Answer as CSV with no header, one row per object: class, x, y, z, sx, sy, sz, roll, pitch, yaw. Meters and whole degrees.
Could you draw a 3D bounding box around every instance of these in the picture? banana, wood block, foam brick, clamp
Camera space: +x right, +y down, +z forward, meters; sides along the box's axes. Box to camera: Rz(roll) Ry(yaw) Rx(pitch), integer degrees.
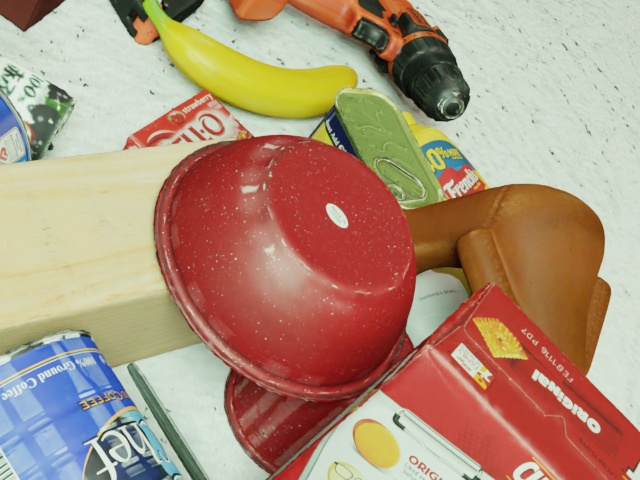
banana,-0.039,-0.122,0.778,0.197,0.037,0.069,14,64,-41
wood block,-0.125,0.014,0.566,0.205,0.091,0.090,-12,65,-43
foam brick,-0.192,-0.190,0.722,0.053,0.051,0.078,36,41,-5
clamp,-0.121,-0.230,0.823,0.164,0.036,0.210,11,52,-32

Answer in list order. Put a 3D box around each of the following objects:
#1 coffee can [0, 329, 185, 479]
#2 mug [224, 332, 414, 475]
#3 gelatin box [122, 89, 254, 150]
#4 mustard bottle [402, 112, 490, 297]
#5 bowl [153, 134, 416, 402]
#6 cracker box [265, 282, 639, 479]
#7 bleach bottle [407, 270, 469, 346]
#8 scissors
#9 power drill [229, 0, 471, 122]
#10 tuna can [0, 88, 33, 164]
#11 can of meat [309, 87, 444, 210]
coffee can,-0.108,0.126,0.473,0.102,0.103,0.140,-22,71,-46
mug,0.014,0.083,0.620,0.117,0.082,0.093,8,51,-33
gelatin box,-0.080,-0.053,0.706,0.073,0.030,0.089,44,41,3
mustard bottle,0.093,-0.026,0.795,0.096,0.058,0.192,-18,67,-47
bowl,-0.004,0.001,0.562,0.161,0.055,0.162,21,49,-26
cracker box,0.063,0.144,0.504,0.164,0.214,0.072,46,43,5
bleach bottle,0.113,0.111,0.689,0.102,0.068,0.251,-5,57,-40
scissors,-0.027,0.149,0.488,0.016,0.096,0.201,-33,111,-24
power drill,0.021,-0.168,0.831,0.187,0.057,0.184,22,24,-27
tuna can,-0.199,-0.052,0.571,0.086,0.086,0.033,40,43,-2
can of meat,0.026,-0.039,0.734,0.057,0.084,0.102,-3,57,-40
